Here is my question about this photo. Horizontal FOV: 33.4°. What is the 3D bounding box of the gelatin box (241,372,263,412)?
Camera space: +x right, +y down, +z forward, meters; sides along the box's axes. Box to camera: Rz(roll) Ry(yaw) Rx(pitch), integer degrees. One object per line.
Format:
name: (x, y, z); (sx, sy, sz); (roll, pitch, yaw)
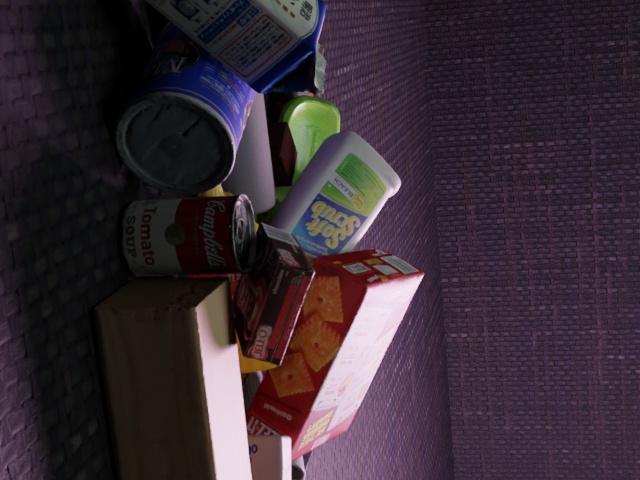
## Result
gelatin box: (-0.085, 0.178, 1.159); (0.089, 0.030, 0.073); (-62, 146, -65)

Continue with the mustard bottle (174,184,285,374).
mustard bottle: (-0.091, 0.031, 1.010); (0.058, 0.096, 0.191); (-59, 144, -64)

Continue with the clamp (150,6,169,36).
clamp: (-0.124, -0.255, 1.016); (0.120, 0.039, 0.171); (-7, 98, -54)

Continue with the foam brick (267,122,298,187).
foam brick: (-0.070, -0.092, 1.168); (0.051, 0.078, 0.053); (72, 22, -51)

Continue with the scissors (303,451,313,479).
scissors: (-0.030, 0.303, 1.390); (0.096, 0.016, 0.202); (-125, -135, -73)

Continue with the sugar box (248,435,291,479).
sugar box: (-0.075, 0.280, 1.042); (0.048, 0.093, 0.176); (41, 48, -73)

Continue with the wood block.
wood block: (-0.118, 0.141, 0.887); (0.090, 0.090, 0.206); (-49, 136, -71)

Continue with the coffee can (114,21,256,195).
coffee can: (-0.112, -0.122, 0.936); (0.140, 0.103, 0.103); (-78, 161, -48)

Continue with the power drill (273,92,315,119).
power drill: (-0.041, -0.136, 1.349); (0.187, 0.057, 0.184); (-75, 155, -50)

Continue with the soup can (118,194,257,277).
soup can: (-0.112, -0.003, 0.912); (0.068, 0.102, 0.068); (-2, 90, -77)

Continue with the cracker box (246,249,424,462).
cracker box: (0.012, 0.117, 1.135); (0.164, 0.072, 0.214); (-8, 126, -64)

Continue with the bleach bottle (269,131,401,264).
bleach bottle: (-0.008, 0.001, 1.147); (0.102, 0.068, 0.250); (45, 57, -22)

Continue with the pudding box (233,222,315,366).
pudding box: (-0.044, 0.045, 0.927); (0.113, 0.039, 0.090); (-118, -133, -71)
